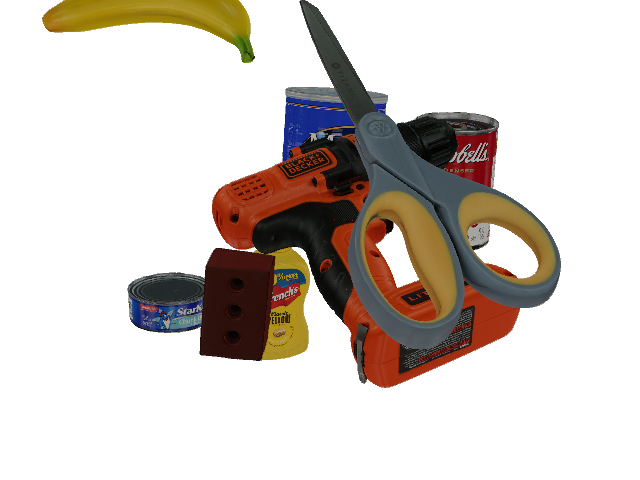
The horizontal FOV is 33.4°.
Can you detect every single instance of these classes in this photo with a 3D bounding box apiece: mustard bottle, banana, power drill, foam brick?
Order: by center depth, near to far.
[{"bbox_3d":[0.045,-0.003,0.688,0.184,0.057,0.188,-23,45,-17],"label":"power drill"},{"bbox_3d":[-0.067,0.052,0.873,0.053,0.078,0.051,6,14,3],"label":"foam brick"},{"bbox_3d":[-0.141,-0.197,0.918,0.198,0.069,0.037,10,-42,15],"label":"banana"},{"bbox_3d":[-0.062,0.066,1.452,0.096,0.192,0.058,-5,23,-17],"label":"mustard bottle"}]

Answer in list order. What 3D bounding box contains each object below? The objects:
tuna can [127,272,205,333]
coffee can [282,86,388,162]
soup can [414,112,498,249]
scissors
[{"bbox_3d":[-0.151,0.062,1.076,0.086,0.034,0.086,1,18,-1],"label":"tuna can"},{"bbox_3d":[0.012,-0.080,1.078,0.103,0.140,0.103,4,12,-1],"label":"coffee can"},{"bbox_3d":[0.109,-0.049,0.880,0.068,0.102,0.068,1,20,-1],"label":"soup can"},{"bbox_3d":[0.045,-0.039,0.469,0.096,0.202,0.016,2,-40,-10],"label":"scissors"}]
